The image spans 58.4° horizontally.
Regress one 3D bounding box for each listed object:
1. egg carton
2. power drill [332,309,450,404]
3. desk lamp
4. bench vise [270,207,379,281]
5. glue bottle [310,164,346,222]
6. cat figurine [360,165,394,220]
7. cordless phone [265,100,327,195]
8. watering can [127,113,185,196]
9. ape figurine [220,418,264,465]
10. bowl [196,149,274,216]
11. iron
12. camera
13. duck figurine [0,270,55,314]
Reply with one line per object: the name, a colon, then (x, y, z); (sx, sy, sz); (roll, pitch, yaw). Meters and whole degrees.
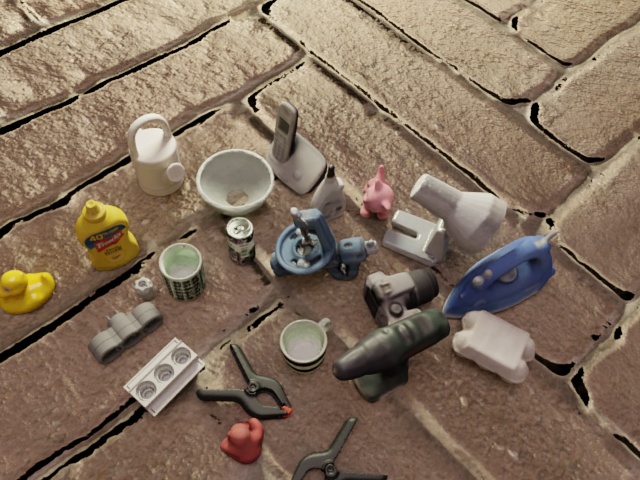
egg carton: (0.332, 0.203, 1.095); (0.150, 0.069, 0.107); (27, 60, 12)
power drill: (0.115, 0.208, 0.994); (0.230, 0.208, 0.075); (-27, 64, -19)
desk lamp: (0.245, -0.036, 1.150); (0.203, 0.213, 0.118); (22, 60, 9)
bench vise: (0.006, -0.006, 1.110); (0.208, 0.220, 0.121); (-17, 61, -14)
glue bottle: (0.020, -0.100, 1.196); (0.078, 0.173, 0.037); (-20, 62, -16)
cat figurine: (0.128, -0.103, 1.238); (0.067, 0.118, 0.128); (8, 58, 1)
cordless phone: (-0.049, -0.201, 1.246); (0.147, 0.185, 0.094); (40, 64, 19)
watering can: (-0.344, -0.184, 1.208); (0.172, 0.194, 0.101); (26, 60, 11)
ape figurine: (-0.131, 0.336, 0.965); (0.078, 0.092, 0.076); (-14, 60, -12)
bowl: (-0.182, -0.112, 1.247); (0.167, 0.075, 0.167); (2, 58, -3)
iron: (0.360, 0.067, 1.138); (0.259, 0.141, 0.118); (-27, 64, -19)
camera: (0.170, 0.114, 1.119); (0.137, 0.101, 0.143); (-19, 62, -15)
duck figurine: (-0.566, 0.087, 1.089); (0.105, 0.086, 0.077); (-27, 64, -19)
